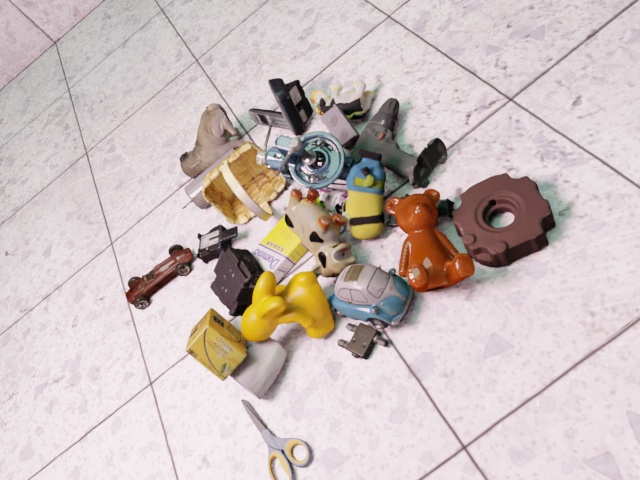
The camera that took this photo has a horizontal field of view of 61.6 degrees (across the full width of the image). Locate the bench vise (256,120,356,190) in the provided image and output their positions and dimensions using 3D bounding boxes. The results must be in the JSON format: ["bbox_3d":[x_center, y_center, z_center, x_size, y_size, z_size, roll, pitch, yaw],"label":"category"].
[{"bbox_3d":[-0.044,-0.173,1.099,0.224,0.240,0.128,22,91,13],"label":"bench vise"}]

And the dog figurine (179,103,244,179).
[{"bbox_3d":[-0.312,-0.261,1.433,0.191,0.172,0.121,-30,39,2],"label":"dog figurine"}]

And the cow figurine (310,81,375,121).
[{"bbox_3d":[0.044,-0.331,1.329,0.168,0.068,0.098,2,68,33],"label":"cow figurine"}]

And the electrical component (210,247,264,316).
[{"bbox_3d":[-0.184,0.084,1.176,0.134,0.058,0.114,44,114,40],"label":"electrical component"}]

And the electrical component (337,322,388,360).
[{"bbox_3d":[0.080,0.190,1.001,0.094,0.021,0.063,18,72,37],"label":"electrical component"}]

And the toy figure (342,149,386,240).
[{"bbox_3d":[0.095,-0.089,1.092,0.089,0.082,0.180,17,101,37],"label":"toy figure"}]

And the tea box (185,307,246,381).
[{"bbox_3d":[-0.203,0.201,1.060,0.068,0.098,0.170,-48,11,-3],"label":"tea box"}]

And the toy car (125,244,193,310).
[{"bbox_3d":[-0.403,0.087,1.337,0.202,0.053,0.089,-38,46,6],"label":"toy car"}]

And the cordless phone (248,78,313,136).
[{"bbox_3d":[-0.124,-0.346,1.382,0.184,0.146,0.089,14,61,34],"label":"cordless phone"}]

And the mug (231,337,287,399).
[{"bbox_3d":[-0.122,0.242,1.059,0.107,0.080,0.110,-48,35,-19],"label":"mug"}]

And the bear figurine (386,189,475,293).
[{"bbox_3d":[0.192,-0.008,0.971,0.120,0.132,0.196,-9,76,0],"label":"bear figurine"}]

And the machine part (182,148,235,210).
[{"bbox_3d":[-0.264,-0.159,1.393,0.243,0.079,0.079,-38,49,3],"label":"machine part"}]

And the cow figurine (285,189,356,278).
[{"bbox_3d":[-0.002,-0.003,1.093,0.195,0.085,0.127,46,130,30],"label":"cow figurine"}]

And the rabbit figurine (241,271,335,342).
[{"bbox_3d":[-0.073,0.136,1.022,0.173,0.162,0.122,-25,57,-6],"label":"rabbit figurine"}]

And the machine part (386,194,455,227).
[{"bbox_3d":[0.202,-0.060,1.077,0.139,0.039,0.084,0,56,33],"label":"machine part"}]

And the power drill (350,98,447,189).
[{"bbox_3d":[0.167,-0.204,1.163,0.208,0.085,0.232,28,79,36],"label":"power drill"}]

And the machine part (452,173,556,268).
[{"bbox_3d":[0.330,-0.040,0.976,0.179,0.056,0.179,-15,53,21],"label":"machine part"}]

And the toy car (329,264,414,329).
[{"bbox_3d":[0.086,0.090,0.999,0.162,0.102,0.109,8,50,35],"label":"toy car"}]

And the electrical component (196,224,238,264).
[{"bbox_3d":[-0.239,0.003,1.294,0.119,0.047,0.075,-21,53,18],"label":"electrical component"}]
